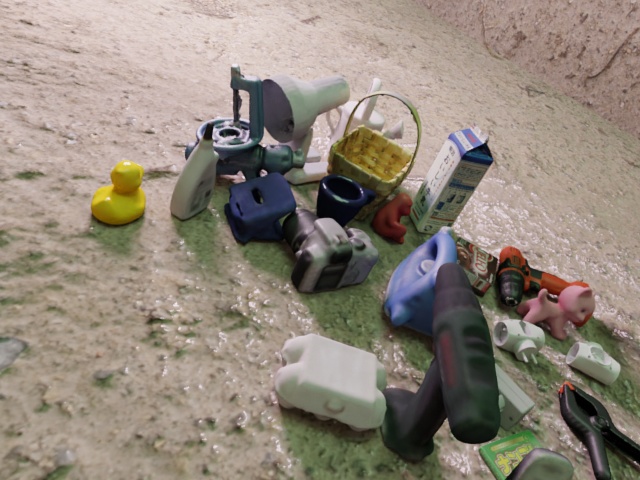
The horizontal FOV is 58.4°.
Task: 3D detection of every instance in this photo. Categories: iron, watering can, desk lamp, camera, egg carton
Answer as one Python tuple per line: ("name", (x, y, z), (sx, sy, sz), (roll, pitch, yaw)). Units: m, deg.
("iron", (0.192, 0.049, 0.968), (0.118, 0.141, 0.258), (23, 35, -2))
("watering can", (0.102, -0.266, 1.277), (0.173, 0.194, 0.100), (9, 38, -21))
("desk lamp", (-0.034, -0.224, 1.122), (0.204, 0.213, 0.117), (-15, 51, -42))
("camera", (0.009, 0.003, 0.953), (0.144, 0.101, 0.136), (-6, 45, -36))
("egg carton", (0.016, 0.187, 0.747), (0.150, 0.069, 0.107), (19, 35, -8))

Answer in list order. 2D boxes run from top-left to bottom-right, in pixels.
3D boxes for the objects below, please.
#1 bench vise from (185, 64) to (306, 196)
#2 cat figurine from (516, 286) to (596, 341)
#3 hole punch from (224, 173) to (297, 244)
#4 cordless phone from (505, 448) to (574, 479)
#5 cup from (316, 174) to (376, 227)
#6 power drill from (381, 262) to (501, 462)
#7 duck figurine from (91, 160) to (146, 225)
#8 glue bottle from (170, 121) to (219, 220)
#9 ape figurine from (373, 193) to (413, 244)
("bench vise", (-0.122, -0.201, 1.035), (0.208, 0.219, 0.121), (5, 39, -25))
("cat figurine", (0.445, 0.119, 1.052), (0.128, 0.117, 0.067), (14, 36, -15))
("hole punch", (-0.103, -0.058, 0.974), (0.101, 0.091, 0.108), (1, 42, -30))
("cordless phone", (0.242, 0.306, 0.629), (0.148, 0.185, 0.094), (18, 35, -9))
("cup", (0.040, -0.059, 1.058), (0.118, 0.095, 0.091), (0, 42, -31))
("power drill", (0.148, 0.170, 0.728), (0.076, 0.208, 0.229), (13, 37, -16))
("duck figurine", (-0.306, -0.080, 0.885), (0.077, 0.086, 0.105), (26, 35, 2))
("glue bottle", (-0.193, -0.116, 0.922), (0.037, 0.173, 0.078), (33, 36, 12))
("ape figurine", (0.149, -0.050, 1.115), (0.076, 0.092, 0.078), (27, 35, 3))
